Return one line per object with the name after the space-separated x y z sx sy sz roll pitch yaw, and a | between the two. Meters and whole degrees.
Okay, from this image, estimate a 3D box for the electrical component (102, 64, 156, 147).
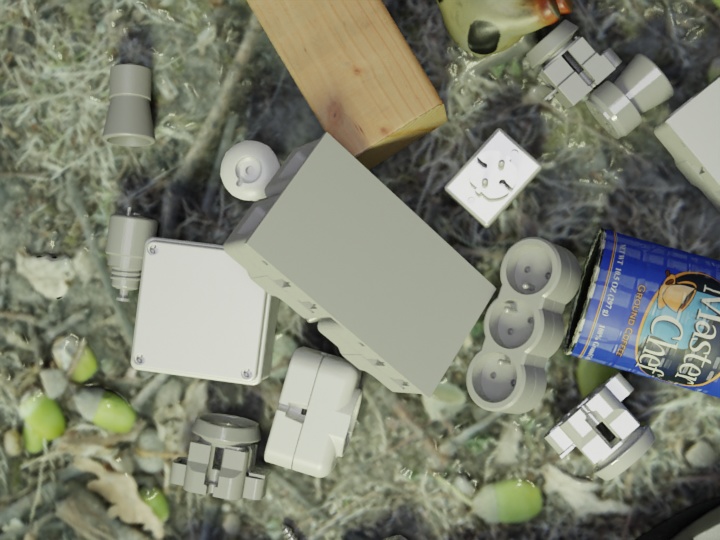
-0.194 -0.140 0.905 0.044 0.044 0.065 0 84 7 | electrical component

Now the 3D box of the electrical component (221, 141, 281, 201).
-0.085 -0.079 0.880 0.048 0.062 0.048 0 89 7 | electrical component

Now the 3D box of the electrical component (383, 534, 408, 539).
0.020 0.247 0.871 0.055 0.048 0.066 -38 86 12 | electrical component

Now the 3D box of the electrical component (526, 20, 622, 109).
0.167 -0.166 0.861 0.066 0.048 0.055 -41 92 4 | electrical component

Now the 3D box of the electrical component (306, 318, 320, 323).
-0.021 -0.010 0.879 0.076 0.047 0.083 -24 86 6 | electrical component

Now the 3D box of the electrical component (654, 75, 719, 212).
0.329 -0.072 0.827 0.105 0.060 0.186 -39 88 1 | electrical component

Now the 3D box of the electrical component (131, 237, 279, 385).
-0.125 0.033 0.885 0.109 0.056 0.108 7 90 7 | electrical component

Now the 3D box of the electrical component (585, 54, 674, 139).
0.214 -0.137 0.855 0.055 0.045 0.045 -40 85 5 | electrical component

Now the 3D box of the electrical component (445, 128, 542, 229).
0.105 -0.074 0.850 0.047 0.077 0.065 43 94 5 | electrical component

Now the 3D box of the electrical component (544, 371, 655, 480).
0.193 0.127 0.847 0.078 0.058 0.057 -42 82 4 | electrical component

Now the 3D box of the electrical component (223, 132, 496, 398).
0.000 0.000 0.824 0.186 0.060 0.105 41 69 -20 | electrical component

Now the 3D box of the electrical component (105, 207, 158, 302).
-0.194 -0.013 0.902 0.040 0.040 0.078 8 90 7 | electrical component

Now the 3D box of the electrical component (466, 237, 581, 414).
0.137 0.047 0.850 0.052 0.074 0.138 19 92 37 | electrical component

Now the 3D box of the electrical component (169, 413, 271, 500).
-0.112 0.151 0.882 0.078 0.058 0.057 10 93 7 | electrical component

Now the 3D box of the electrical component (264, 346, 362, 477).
-0.034 0.116 0.874 0.059 0.054 0.095 16 91 7 | electrical component
